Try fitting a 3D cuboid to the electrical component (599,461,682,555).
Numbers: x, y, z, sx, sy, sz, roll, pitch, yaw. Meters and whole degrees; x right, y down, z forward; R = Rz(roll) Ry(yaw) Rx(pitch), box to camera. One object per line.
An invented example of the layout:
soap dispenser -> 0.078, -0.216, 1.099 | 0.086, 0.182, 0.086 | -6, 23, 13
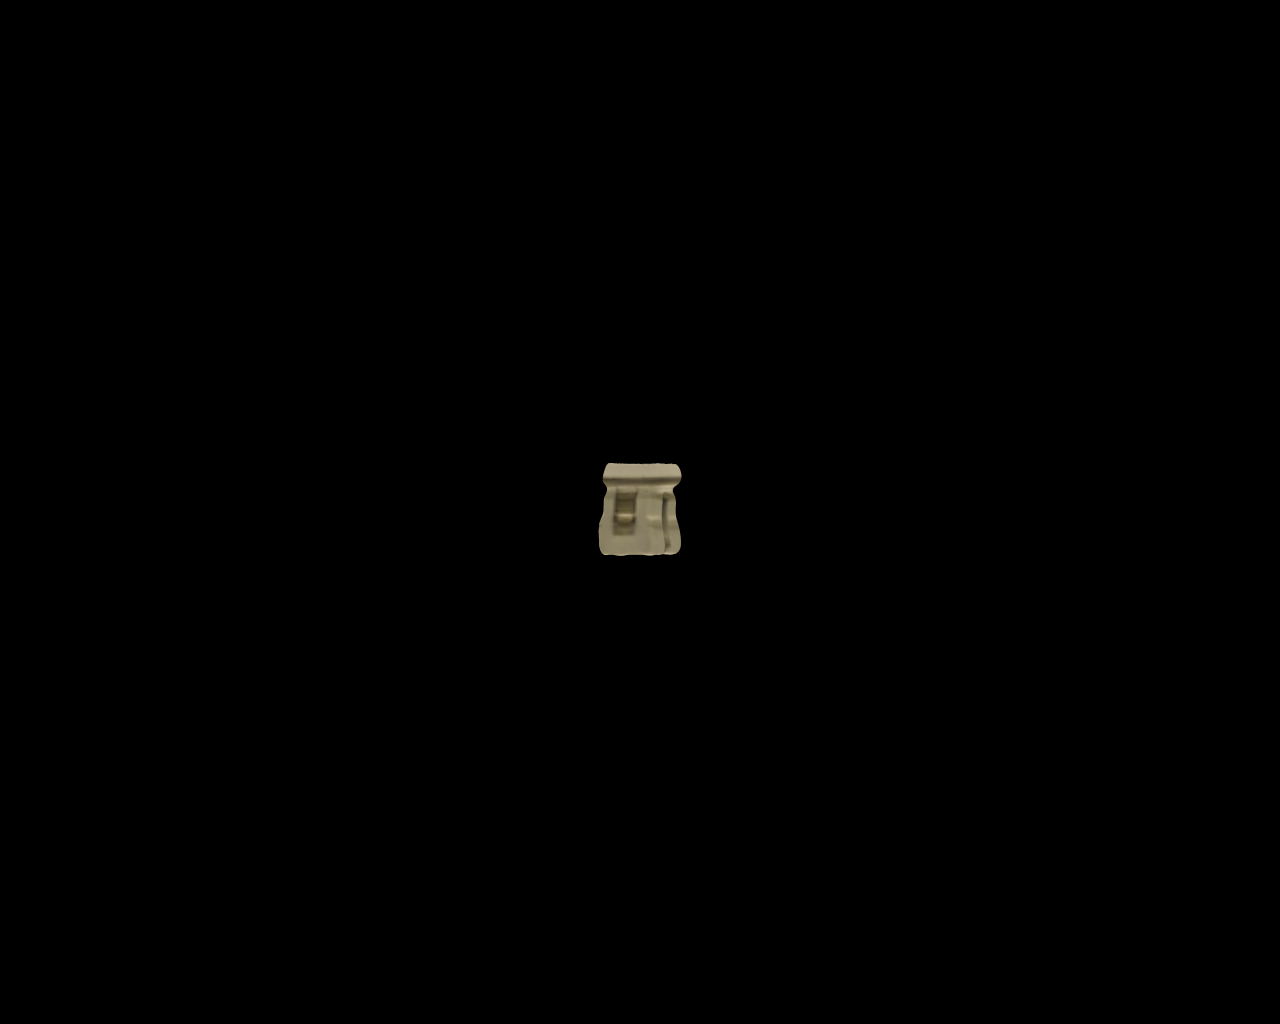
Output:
electrical component -> 0.001, -0.003, 0.650 | 0.048, 0.055, 0.066 | 0, 0, 24
